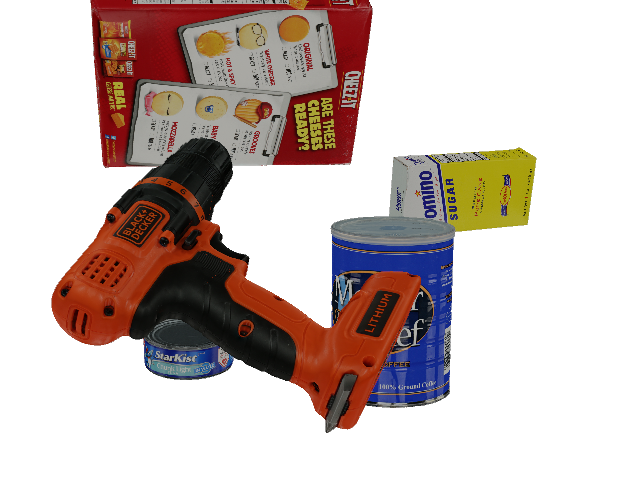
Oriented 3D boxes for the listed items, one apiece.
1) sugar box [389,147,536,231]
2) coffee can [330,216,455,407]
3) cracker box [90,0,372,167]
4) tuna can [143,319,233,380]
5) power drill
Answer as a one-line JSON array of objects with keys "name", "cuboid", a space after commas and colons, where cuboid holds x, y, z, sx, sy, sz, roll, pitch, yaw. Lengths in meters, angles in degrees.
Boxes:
[{"name": "sugar box", "cuboid": [0.173, -0.059, 1.303, 0.176, 0.093, 0.048, -7, 24, -21]}, {"name": "coffee can", "cuboid": [0.059, 0.056, 0.892, 0.103, 0.140, 0.103, 0, 10, 0]}, {"name": "cracker box", "cuboid": [-0.075, -0.141, 0.874, 0.213, 0.072, 0.164, -2, -42, -8]}, {"name": "tuna can", "cuboid": [-0.125, 0.101, 1.009, 0.086, 0.034, 0.086, 1, 16, 0]}, {"name": "power drill", "cuboid": [-0.040, 0.020, 0.637, 0.188, 0.057, 0.184, 22, 42, 7]}]
